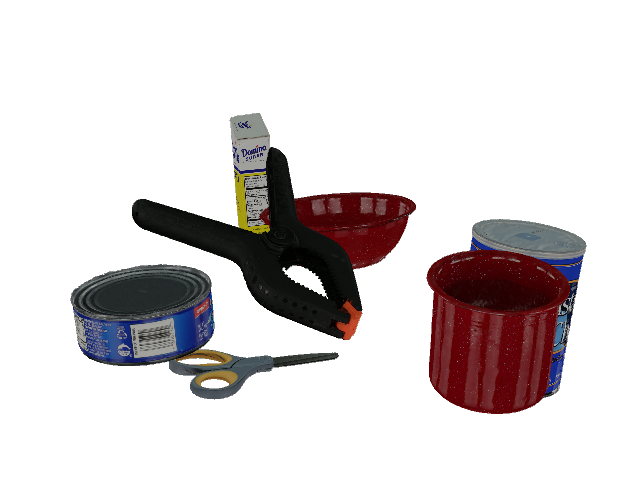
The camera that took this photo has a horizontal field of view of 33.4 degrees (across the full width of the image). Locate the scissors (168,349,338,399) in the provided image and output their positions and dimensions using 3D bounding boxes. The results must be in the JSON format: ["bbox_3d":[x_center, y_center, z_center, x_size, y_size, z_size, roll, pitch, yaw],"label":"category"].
[{"bbox_3d":[-0.067,0.148,1.191,0.201,0.016,0.096,4,25,-14],"label":"scissors"}]

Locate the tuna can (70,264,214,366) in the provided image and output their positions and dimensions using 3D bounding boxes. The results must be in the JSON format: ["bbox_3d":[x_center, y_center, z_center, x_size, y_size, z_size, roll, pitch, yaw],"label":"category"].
[{"bbox_3d":[-0.108,0.045,0.657,0.086,0.034,0.086,-3,19,1],"label":"tuna can"}]

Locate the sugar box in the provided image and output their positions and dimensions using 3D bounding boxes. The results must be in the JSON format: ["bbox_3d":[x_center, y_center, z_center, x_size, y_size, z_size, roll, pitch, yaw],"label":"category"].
[{"bbox_3d":[-0.082,-0.059,1.312,0.048,0.176,0.093,-9,25,-7],"label":"sugar box"}]

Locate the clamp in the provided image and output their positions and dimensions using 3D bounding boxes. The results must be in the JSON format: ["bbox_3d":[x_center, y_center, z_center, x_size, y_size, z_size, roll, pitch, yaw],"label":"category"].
[{"bbox_3d":[-0.049,0.008,0.901,0.164,0.036,0.210,-20,54,-31],"label":"clamp"}]

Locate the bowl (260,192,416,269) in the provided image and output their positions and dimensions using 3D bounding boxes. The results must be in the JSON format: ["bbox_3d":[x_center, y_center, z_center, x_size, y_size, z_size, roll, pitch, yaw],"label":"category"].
[{"bbox_3d":[0.020,-0.007,1.100,0.162,0.055,0.162,-4,14,1],"label":"bowl"}]

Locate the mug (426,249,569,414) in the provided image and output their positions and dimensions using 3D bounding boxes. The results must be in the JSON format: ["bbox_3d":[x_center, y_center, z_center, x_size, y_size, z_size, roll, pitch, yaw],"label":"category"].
[{"bbox_3d":[0.114,0.057,0.725,0.093,0.081,0.117,-1,25,-6],"label":"mug"}]

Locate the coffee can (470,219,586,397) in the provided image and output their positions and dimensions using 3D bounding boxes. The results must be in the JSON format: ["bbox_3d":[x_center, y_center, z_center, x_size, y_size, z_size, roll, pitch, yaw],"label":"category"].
[{"bbox_3d":[0.181,0.061,0.984,0.103,0.140,0.103,6,16,-2],"label":"coffee can"}]
